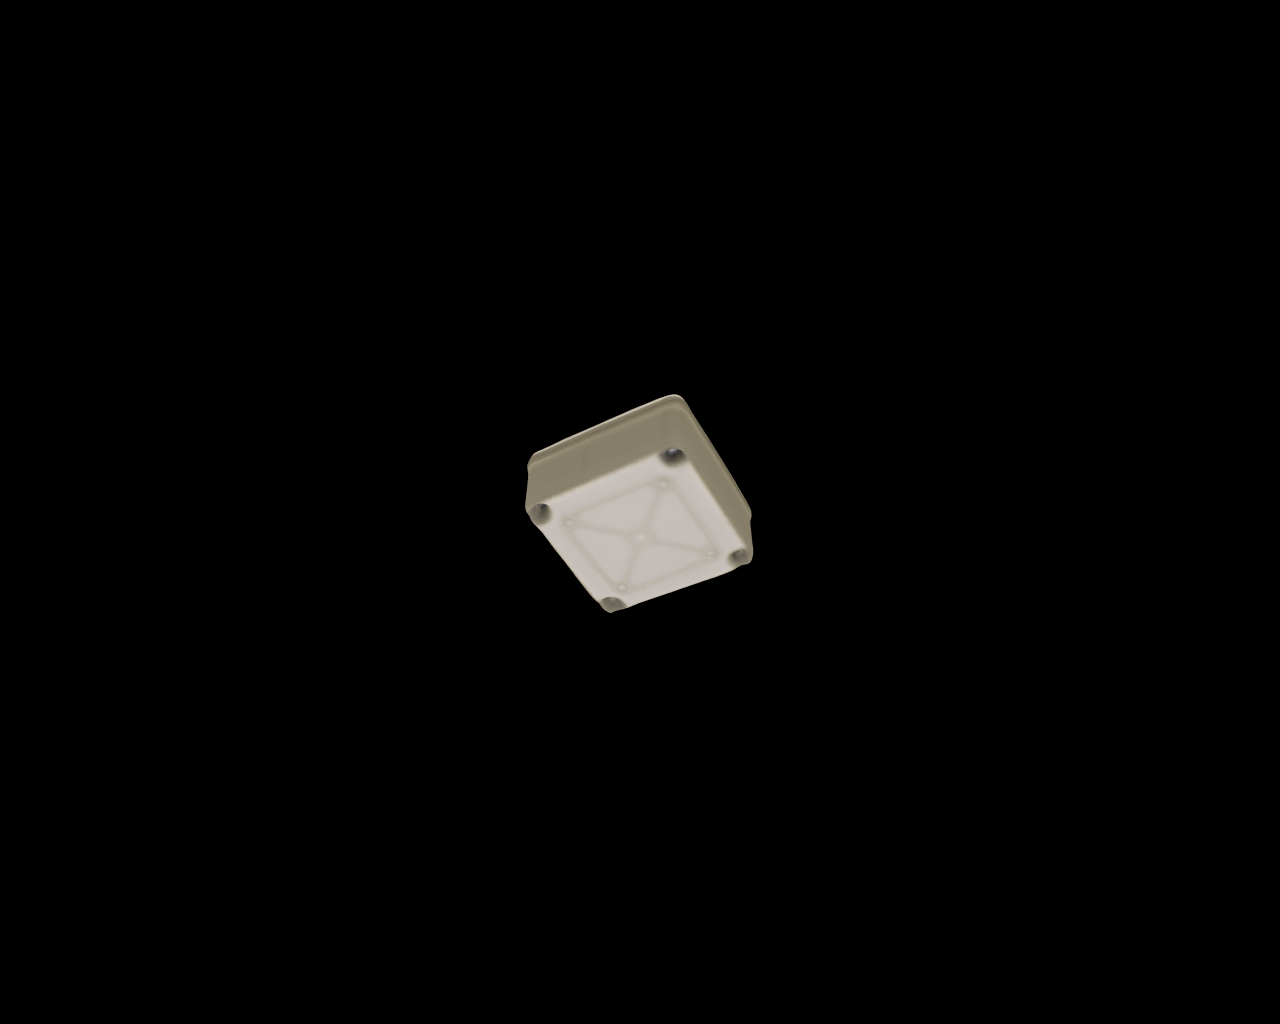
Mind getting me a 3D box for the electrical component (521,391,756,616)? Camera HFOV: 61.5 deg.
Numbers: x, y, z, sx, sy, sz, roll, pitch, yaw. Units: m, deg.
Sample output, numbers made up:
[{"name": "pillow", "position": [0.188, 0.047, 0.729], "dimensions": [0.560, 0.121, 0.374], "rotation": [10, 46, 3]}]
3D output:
[{"name": "electrical component", "position": [0.001, -0.003, 0.650], "dimensions": [0.108, 0.108, 0.056], "rotation": [-22, 38, 18]}]
